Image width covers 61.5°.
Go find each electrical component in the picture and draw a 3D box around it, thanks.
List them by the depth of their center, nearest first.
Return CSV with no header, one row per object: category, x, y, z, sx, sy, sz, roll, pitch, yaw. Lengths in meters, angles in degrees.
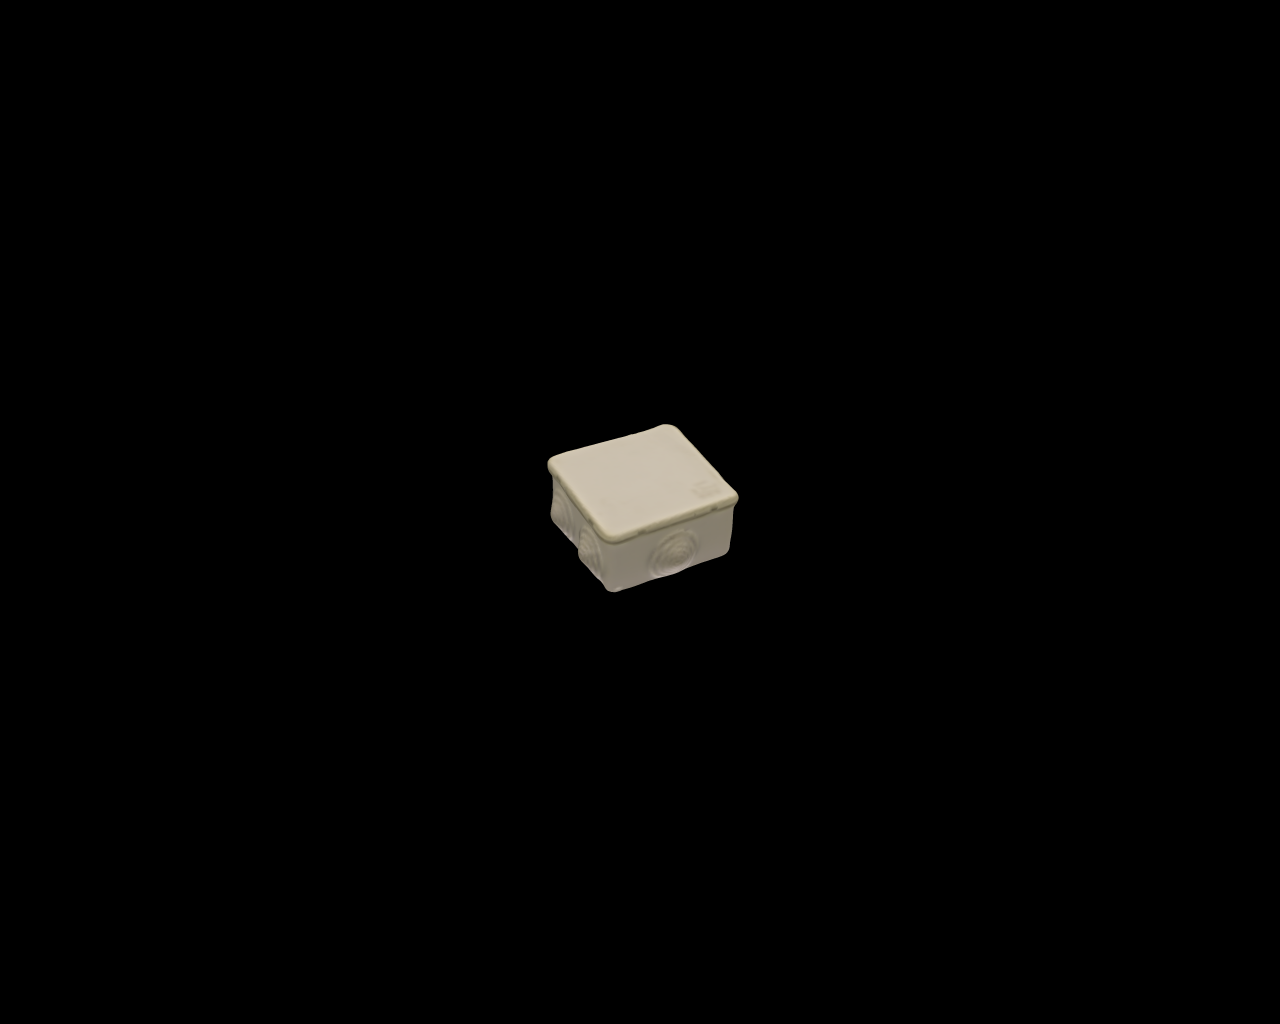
electrical component,0.001,-0.003,0.650,0.100,0.048,0.100,-17,41,-21
